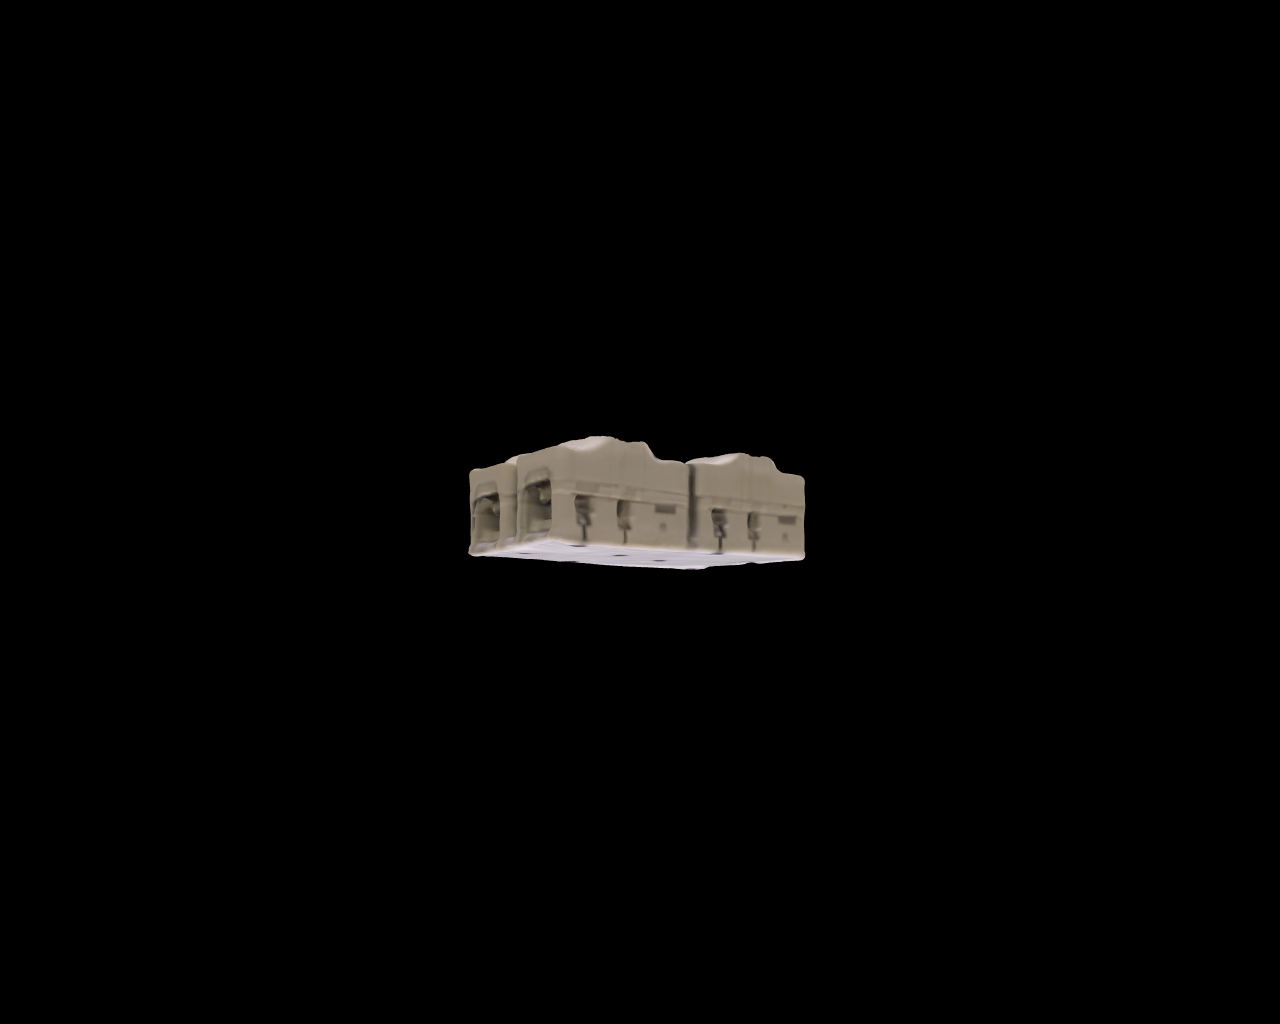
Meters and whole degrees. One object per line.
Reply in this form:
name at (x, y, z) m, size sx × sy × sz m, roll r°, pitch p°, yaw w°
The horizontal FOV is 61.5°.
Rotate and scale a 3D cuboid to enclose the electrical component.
electrical component at (0.001, -0.003, 0.650) m, size 0.186 × 0.060 × 0.105 m, roll 5°, pitch -9°, yaw -36°
